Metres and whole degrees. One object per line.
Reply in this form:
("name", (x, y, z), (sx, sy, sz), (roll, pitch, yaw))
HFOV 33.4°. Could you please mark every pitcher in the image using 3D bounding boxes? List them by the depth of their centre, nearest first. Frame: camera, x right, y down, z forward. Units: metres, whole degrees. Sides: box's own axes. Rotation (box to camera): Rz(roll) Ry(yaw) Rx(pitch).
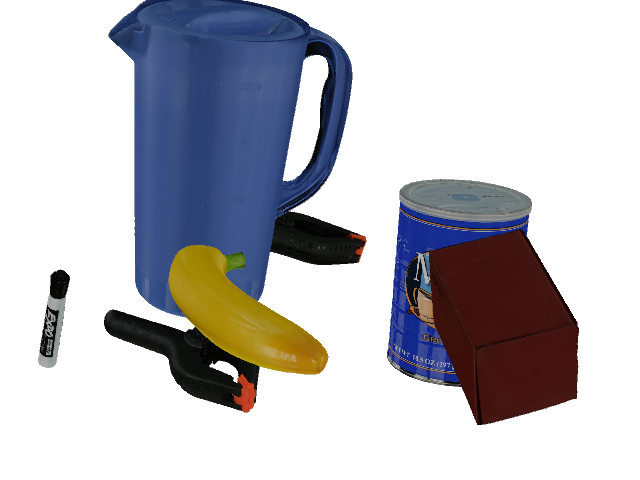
("pitcher", (-0.077, -0.065, 0.849), (0.149, 0.243, 0.144), (20, 27, 24))

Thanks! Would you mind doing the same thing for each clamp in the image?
("clamp", (-0.101, 0.087, 0.961), (0.120, 0.039, 0.172), (-34, 51, -29))
("clamp", (-0.048, -0.006, 1.109), (0.209, 0.036, 0.164), (14, 19, -16))

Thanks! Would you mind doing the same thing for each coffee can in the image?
("coffee can", (0.109, 0.031, 0.849), (0.103, 0.140, 0.103), (3, 17, -1))

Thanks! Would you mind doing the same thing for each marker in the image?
("marker", (-0.268, 0.079, 1.074), (0.020, 0.121, 0.020), (12, 34, -9))

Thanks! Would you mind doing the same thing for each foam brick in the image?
("foam brick", (0.089, 0.041, 0.524), (0.051, 0.053, 0.078), (-12, 38, -4))

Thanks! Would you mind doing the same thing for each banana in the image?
("banana", (-0.058, 0.037, 0.687), (0.069, 0.037, 0.198), (-7, 21, -17))
